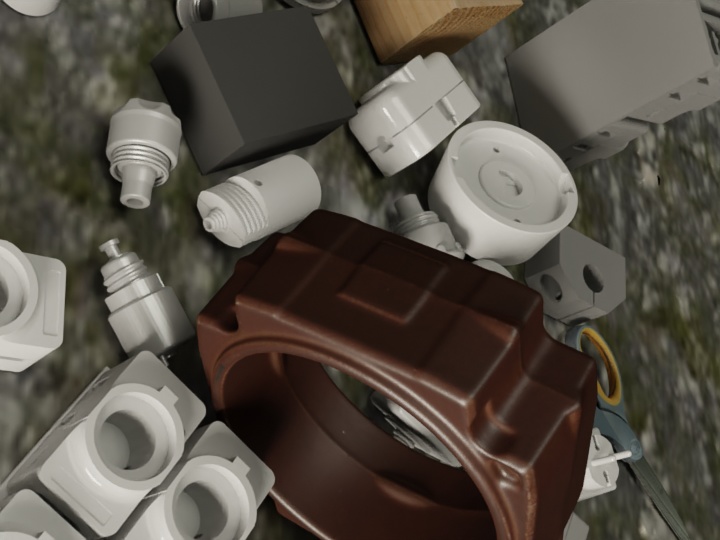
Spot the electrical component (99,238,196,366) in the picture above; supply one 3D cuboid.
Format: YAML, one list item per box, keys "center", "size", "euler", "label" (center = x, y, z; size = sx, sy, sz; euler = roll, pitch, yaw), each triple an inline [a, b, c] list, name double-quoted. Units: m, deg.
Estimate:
- center: [-0.126, 0.019, 0.615]
  size: [0.040, 0.040, 0.078]
  euler: [-28, 90, -44]
  label: "electrical component"

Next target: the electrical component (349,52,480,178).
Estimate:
- center: [0.039, -0.120, 0.806]
  size: [0.059, 0.054, 0.095]
  euler: [54, 47, -8]
  label: "electrical component"

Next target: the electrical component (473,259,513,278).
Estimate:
- center: [0.077, 0.032, 0.777]
  size: [0.043, 0.043, 0.081]
  euler: [53, 48, -9]
  label: "electrical component"

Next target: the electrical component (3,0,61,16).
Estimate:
- center: [-0.186, -0.186, 0.638]
  size: [0.044, 0.065, 0.044]
  euler: [17, 61, -34]
  label: "electrical component"

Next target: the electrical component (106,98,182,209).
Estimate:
- center: [-0.131, -0.068, 0.647]
  size: [0.043, 0.043, 0.062]
  euler: [20, 61, -33]
  label: "electrical component"

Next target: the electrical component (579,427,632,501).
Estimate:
- center: [0.160, 0.141, 0.776]
  size: [0.066, 0.077, 0.047]
  euler: [-5, 75, -41]
  label: "electrical component"

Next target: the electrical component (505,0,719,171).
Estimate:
- center: [0.216, -0.166, 0.884]
  size: [0.060, 0.186, 0.105]
  euler: [4, 69, -39]
  label: "electrical component"

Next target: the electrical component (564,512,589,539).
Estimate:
- center: [0.134, 0.208, 0.745]
  size: [0.077, 0.047, 0.065]
  euler: [43, 49, -18]
  label: "electrical component"

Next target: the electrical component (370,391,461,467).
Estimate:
- center: [0.057, 0.083, 0.710]
  size: [0.062, 0.061, 0.096]
  euler: [44, 78, -16]
  label: "electrical component"

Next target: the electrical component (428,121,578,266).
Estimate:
- center: [0.103, -0.053, 0.820]
  size: [0.108, 0.060, 0.108]
  euler: [13, 51, -17]
  label: "electrical component"

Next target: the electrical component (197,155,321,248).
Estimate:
- center: [-0.068, -0.042, 0.689]
  size: [0.081, 0.043, 0.043]
  euler: [-29, 91, -43]
  label: "electrical component"

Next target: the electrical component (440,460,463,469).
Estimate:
- center: [0.085, 0.148, 0.734]
  size: [0.063, 0.042, 0.081]
  euler: [48, 49, -15]
  label: "electrical component"

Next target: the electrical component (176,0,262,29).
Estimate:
- center: [-0.095, -0.178, 0.730]
  size: [0.046, 0.040, 0.040]
  euler: [-15, 81, -48]
  label: "electrical component"

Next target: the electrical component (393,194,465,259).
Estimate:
- center: [0.044, -0.024, 0.775]
  size: [0.048, 0.048, 0.062]
  euler: [-9, 70, -42]
  label: "electrical component"

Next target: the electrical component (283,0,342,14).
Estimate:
- center: [-0.034, -0.236, 0.798]
  size: [0.080, 0.051, 0.080]
  euler: [17, 61, -34]
  label: "electrical component"

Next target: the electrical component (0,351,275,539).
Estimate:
- center: [-0.134, 0.142, 0.536]
  size: [0.105, 0.060, 0.186]
  euler: [47, 50, -14]
  label: "electrical component"

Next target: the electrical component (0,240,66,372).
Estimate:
- center: [-0.200, 0.016, 0.544]
  size: [0.089, 0.056, 0.050]
  euler: [13, 63, -36]
  label: "electrical component"
